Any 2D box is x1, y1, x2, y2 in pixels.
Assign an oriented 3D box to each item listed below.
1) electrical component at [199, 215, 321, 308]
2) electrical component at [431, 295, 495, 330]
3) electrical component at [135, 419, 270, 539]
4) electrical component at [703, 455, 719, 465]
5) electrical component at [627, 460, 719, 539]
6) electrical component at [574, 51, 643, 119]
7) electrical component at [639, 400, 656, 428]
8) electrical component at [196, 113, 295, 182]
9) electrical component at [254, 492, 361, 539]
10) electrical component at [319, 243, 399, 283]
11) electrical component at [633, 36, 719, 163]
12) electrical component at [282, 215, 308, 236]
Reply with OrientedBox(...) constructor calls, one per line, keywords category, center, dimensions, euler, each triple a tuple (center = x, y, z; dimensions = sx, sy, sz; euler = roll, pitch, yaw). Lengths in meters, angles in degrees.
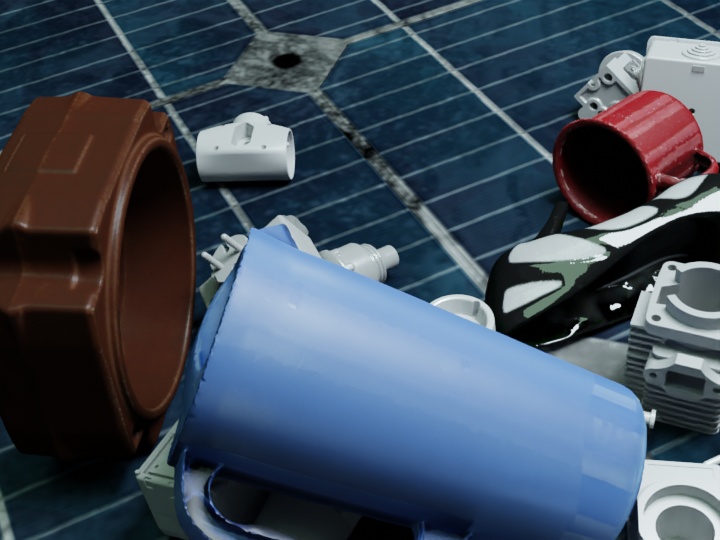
OrientedBox(category="electrical component", center=(-0.080, 0.000, 0.758), dimensions=(0.083, 0.076, 0.047), euler=(-42, 44, 10))
OrientedBox(category="electrical component", center=(0.066, 0.050, 0.729), dimensions=(0.055, 0.047, 0.055), euler=(-4, 42, 3))
OrientedBox(category="electrical component", center=(-0.080, 0.118, 0.660), dimensions=(0.062, 0.061, 0.096), euler=(6, 39, 27))
OrientedBox(category="electrical component", center=(0.242, 0.110, 0.641), dimensions=(0.077, 0.047, 0.065), euler=(-20, 44, -14))
OrientedBox(category="electrical component", center=(0.196, 0.188, 0.551), dimensions=(0.105, 0.060, 0.186), euler=(2, 43, 10))
OrientedBox(category="electrical component", center=(0.225, -0.162, 0.939), dimensions=(0.048, 0.066, 0.055), euler=(47, 48, 1))
OrientedBox(category="electrical component", center=(0.147, 0.087, 0.683), dimensions=(0.078, 0.040, 0.040), euler=(9, 44, 16))
OrientedBox(category="electrical component", center=(-0.095, -0.109, 0.928), dimensions=(0.077, 0.043, 0.079), euler=(-1, 42, 6))
OrientedBox(category="electrical component", center=(-0.032, 0.147, 0.630), dimensions=(0.055, 0.055, 0.047), euler=(15, 50, 23))
OrientedBox(category="electrical component", center=(0.000, 0.000, 0.796), dimensions=(0.062, 0.048, 0.048), euler=(-24, 44, -30))
OrientedBox(category="electrical component", center=(0.271, -0.136, 0.872), dimensions=(0.100, 0.099, 0.048), euler=(10, 32, 17))
OrientedBox(category="electrical component", center=(-0.069, -0.014, 0.827), dimensions=(0.035, 0.035, 0.061), euler=(26, 53, 31))
